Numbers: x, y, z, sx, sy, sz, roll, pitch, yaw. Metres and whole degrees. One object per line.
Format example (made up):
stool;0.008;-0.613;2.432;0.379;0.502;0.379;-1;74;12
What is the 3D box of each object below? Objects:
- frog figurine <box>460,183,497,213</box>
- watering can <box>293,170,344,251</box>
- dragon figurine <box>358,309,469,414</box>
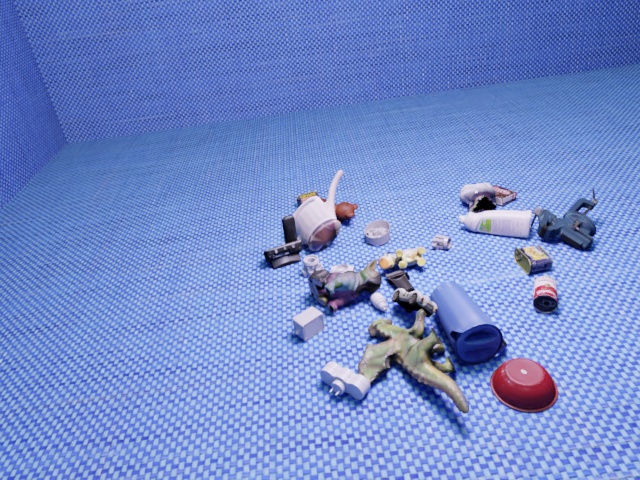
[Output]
frog figurine;0.635;-0.194;2.102;0.137;0.120;0.163;-25;41;9
watering can;0.006;-0.100;1.991;0.346;0.102;0.228;-46;48;8
dragon figurine;0.222;0.328;1.376;0.242;0.120;0.419;-23;28;8
